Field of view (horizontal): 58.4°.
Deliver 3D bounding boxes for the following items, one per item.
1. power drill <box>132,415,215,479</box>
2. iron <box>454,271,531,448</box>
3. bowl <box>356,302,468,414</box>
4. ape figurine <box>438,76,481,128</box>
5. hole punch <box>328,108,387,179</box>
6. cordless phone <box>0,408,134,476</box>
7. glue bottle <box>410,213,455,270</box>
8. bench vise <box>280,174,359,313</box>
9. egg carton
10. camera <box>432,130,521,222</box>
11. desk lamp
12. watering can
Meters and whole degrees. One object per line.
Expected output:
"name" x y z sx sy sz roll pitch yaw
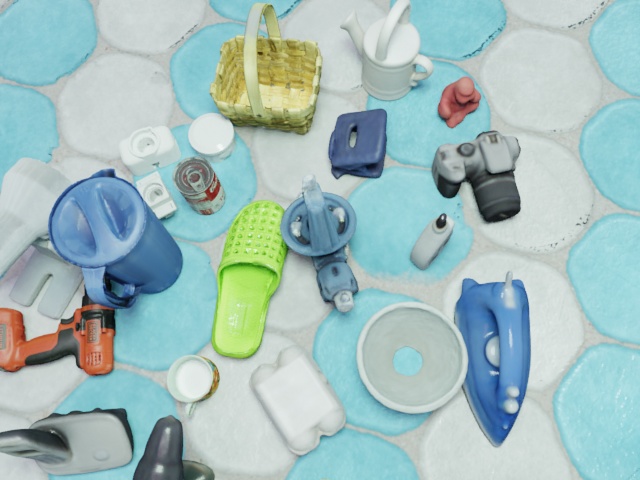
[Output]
"power drill" -0.208 0.356 0.778 0.075 0.208 0.230 9 73 6
"iron" 0.271 0.174 0.849 0.118 0.141 0.258 0 72 3
"bowl" 0.138 0.183 0.887 0.167 0.075 0.167 -1 72 2
"ape figurine" 0.248 -0.254 1.011 0.078 0.092 0.076 -5 72 1
"hole punch" 0.066 -0.168 0.993 0.101 0.091 0.109 6 73 5
"cordless phone" -0.361 0.289 0.818 0.147 0.185 0.094 -11 72 -1
"glue bottle" 0.181 -0.008 0.894 0.037 0.173 0.078 40 78 14
"bench vise" 0.018 -0.004 0.875 0.121 0.220 0.207 -35 74 -8
"egg carton" -0.033 0.243 0.879 0.107 0.069 0.150 -35 74 -8
"camera" 0.274 -0.103 0.958 0.143 0.101 0.137 -11 72 -1
"desk lamp" -0.443 0.001 0.898 0.117 0.213 0.203 21 75 9
"watering can" 0.115 -0.336 0.989 0.172 0.194 0.101 10 73 6
